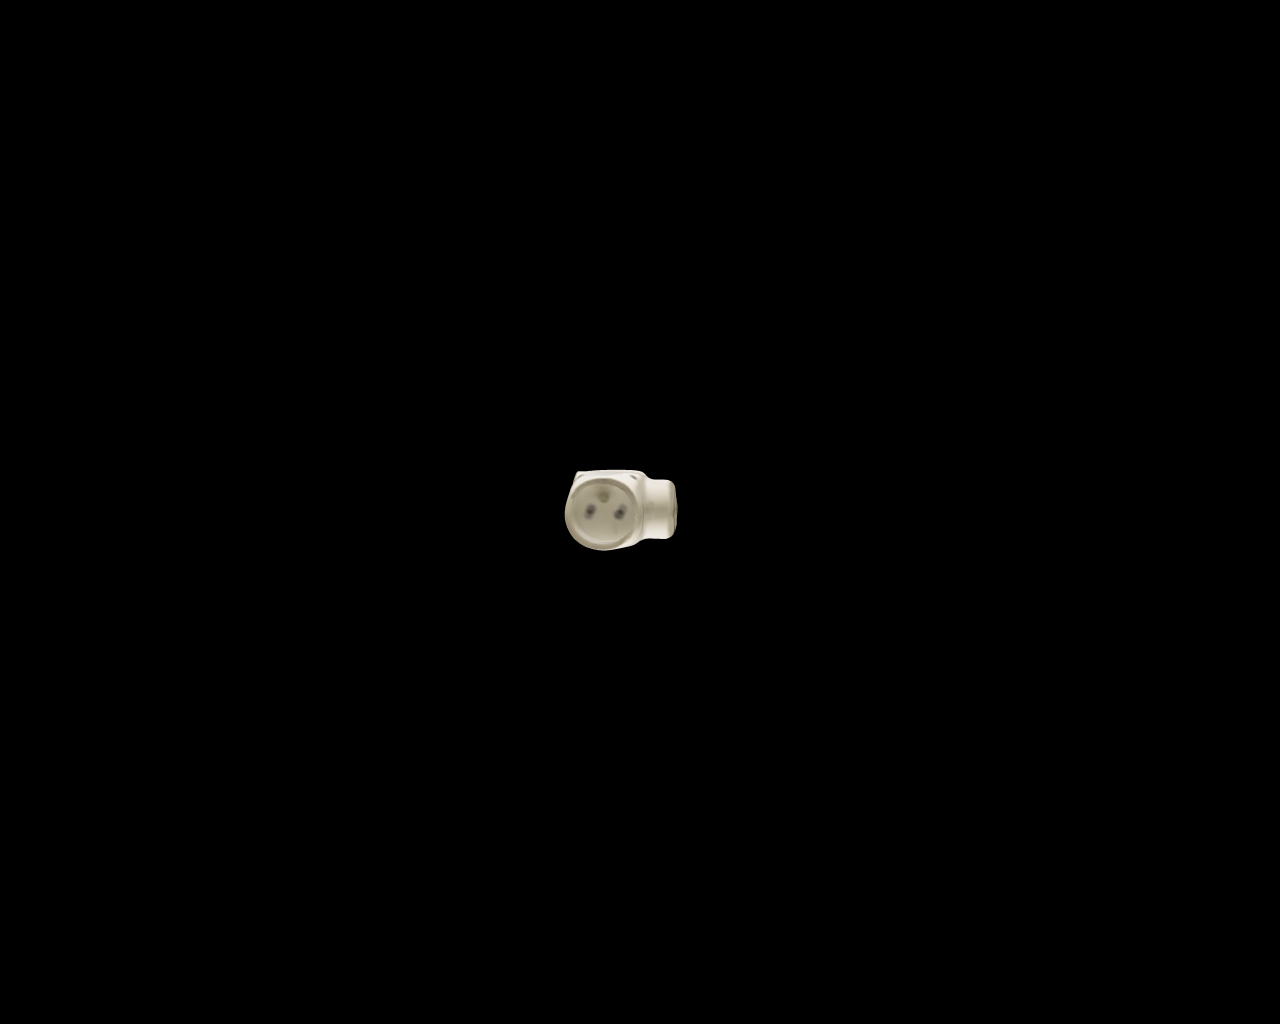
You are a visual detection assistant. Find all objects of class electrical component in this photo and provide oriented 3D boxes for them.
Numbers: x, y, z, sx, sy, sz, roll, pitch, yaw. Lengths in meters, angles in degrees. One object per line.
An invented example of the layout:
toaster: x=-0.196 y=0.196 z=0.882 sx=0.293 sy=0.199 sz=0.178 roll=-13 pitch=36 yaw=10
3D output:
electrical component: x=0.001 y=-0.003 z=0.650 sx=0.079 sy=0.043 sz=0.077 roll=1 pitch=5 yaw=7
